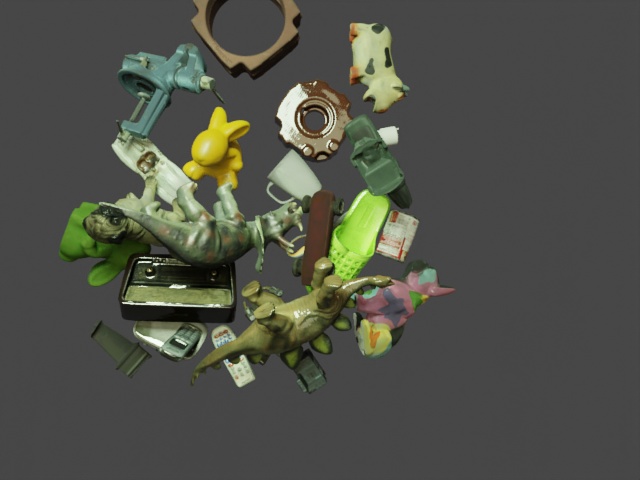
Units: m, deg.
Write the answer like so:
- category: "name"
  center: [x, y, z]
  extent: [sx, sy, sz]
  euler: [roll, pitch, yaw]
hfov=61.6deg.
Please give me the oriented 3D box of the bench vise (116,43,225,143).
- category: "bench vise"
  center: [-0.340, -0.301, 1.130]
  extent: [0.224, 0.128, 0.240]
  euler: [21, 71, 6]

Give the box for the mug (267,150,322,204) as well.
- category: "mug"
  center: [-0.056, -0.122, 1.167]
  extent: [0.107, 0.081, 0.109]
  euler: [39, 94, -8]

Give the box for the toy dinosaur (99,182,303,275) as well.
- category: "toy dinosaur"
  center: [-0.217, -0.008, 1.063]
  extent: [0.405, 0.131, 0.192]
  euler: [-13, 67, -44]

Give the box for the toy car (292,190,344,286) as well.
- category: "toy car"
  center: [-0.002, -0.003, 1.116]
  extent: [0.089, 0.053, 0.202]
  euler: [4, 83, 19]

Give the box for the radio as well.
- category: "radio"
  center: [-0.288, 0.099, 1.115]
  extent: [0.230, 0.073, 0.131]
  euler: [4, 51, -11]

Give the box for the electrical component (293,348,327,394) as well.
- category: "electrical component"
  center: [-0.024, 0.281, 1.140]
  extent: [0.048, 0.119, 0.075]
  euler: [-34, 88, -1]

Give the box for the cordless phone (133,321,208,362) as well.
- category: "cordless phone"
  center: [-0.320, 0.200, 1.100]
  extent: [0.147, 0.184, 0.088]
  euler: [26, 93, -1]

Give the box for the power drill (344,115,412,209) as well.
- category: "power drill"
  center: [0.129, -0.147, 1.097]
  extent: [0.086, 0.207, 0.232]
  euler: [-29, 99, 18]

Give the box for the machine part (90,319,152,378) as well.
- category: "machine part"
  center: [-0.441, 0.232, 1.170]
  extent: [0.139, 0.039, 0.084]
  euler: [44, 94, -2]

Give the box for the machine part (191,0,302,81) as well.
- category: "machine part"
  center: [-0.157, -0.468, 1.165]
  extent: [0.201, 0.087, 0.201]
  euler: [-40, 92, -1]

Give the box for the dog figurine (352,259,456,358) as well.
- category: "dog figurine"
  center: [0.180, 0.145, 1.156]
  extent: [0.219, 0.108, 0.191]
  euler: [-11, 89, -4]

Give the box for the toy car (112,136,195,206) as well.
- category: "toy car"
  center: [-0.360, -0.157, 1.168]
  extent: [0.202, 0.056, 0.073]
  euler: [43, 88, 0]

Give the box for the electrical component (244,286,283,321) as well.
- category: "electrical component"
  center: [-0.119, 0.148, 1.170]
  extent: [0.102, 0.045, 0.078]
  euler: [-35, 84, -13]

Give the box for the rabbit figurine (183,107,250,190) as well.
- category: "rabbit figurine"
  center: [-0.210, -0.185, 1.116]
  extent: [0.122, 0.173, 0.162]
  euler: [31, 93, 3]

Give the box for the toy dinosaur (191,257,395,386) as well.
- category: "toy dinosaur"
  center: [-0.072, 0.171, 1.066]
  extent: [0.472, 0.105, 0.198]
  euler: [-20, 128, 6]

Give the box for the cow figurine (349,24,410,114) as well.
- category: "cow figurine"
  center: [0.127, -0.372, 1.175]
  extent: [0.127, 0.085, 0.194]
  euler: [-3, 88, 5]

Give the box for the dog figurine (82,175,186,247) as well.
- category: "dog figurine"
  center: [-0.365, -0.019, 1.084]
  extent: [0.172, 0.191, 0.121]
  euler: [39, 122, -11]

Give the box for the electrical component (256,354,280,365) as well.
- category: "electrical component"
  center: [-0.126, 0.240, 1.173]
  extent: [0.094, 0.021, 0.063]
  euler: [33, 60, -3]

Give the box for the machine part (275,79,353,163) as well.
- category: "machine part"
  center: [-0.012, -0.262, 1.180]
  extent: [0.179, 0.056, 0.179]
  euler: [0, 88, -2]

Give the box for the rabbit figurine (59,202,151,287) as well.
- category: "rabbit figurine"
  center: [-0.452, 0.019, 1.137]
  extent: [0.170, 0.121, 0.159]
  euler: [22, 92, -16]
